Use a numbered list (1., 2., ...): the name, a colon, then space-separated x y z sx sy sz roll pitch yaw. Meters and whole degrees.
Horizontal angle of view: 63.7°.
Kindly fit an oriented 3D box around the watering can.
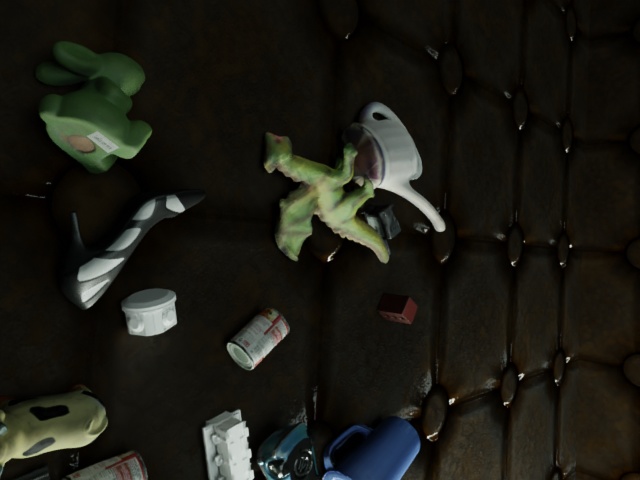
1. watering can: 0.170 -0.163 1.190 0.226 0.102 0.350 -16 80 -43

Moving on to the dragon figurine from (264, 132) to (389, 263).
1. dragon figurine: 0.003 -0.054 1.081 0.245 0.123 0.404 -35 114 -21
